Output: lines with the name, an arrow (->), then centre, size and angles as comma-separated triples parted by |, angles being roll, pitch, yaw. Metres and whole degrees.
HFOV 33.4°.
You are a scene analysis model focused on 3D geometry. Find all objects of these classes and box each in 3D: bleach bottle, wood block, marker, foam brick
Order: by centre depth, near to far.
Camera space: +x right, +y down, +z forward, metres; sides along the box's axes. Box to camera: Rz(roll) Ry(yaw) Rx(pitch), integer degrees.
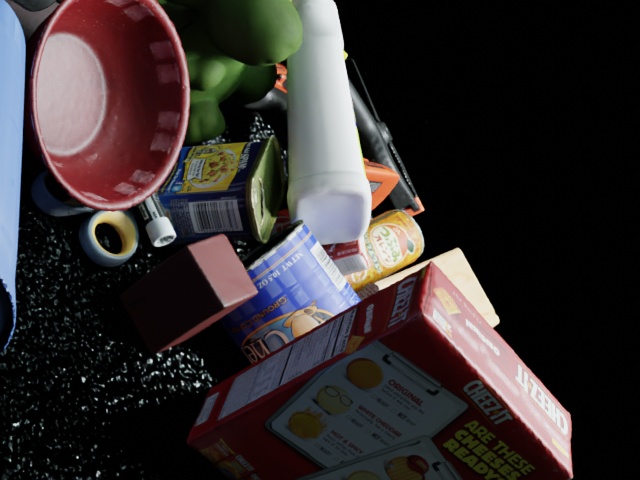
foam brick -> -0.095, 0.039, 0.772 | 0.053, 0.078, 0.051 | 60, 29, 5
marker -> -0.141, -0.050, 0.815 | 0.020, 0.020, 0.121 | 5, 53, -57
bleach bottle -> -0.002, -0.127, 0.924 | 0.102, 0.068, 0.251 | 86, -1, -63
wood block -> 0.080, 0.080, 0.999 | 0.090, 0.091, 0.205 | 61, 27, 6

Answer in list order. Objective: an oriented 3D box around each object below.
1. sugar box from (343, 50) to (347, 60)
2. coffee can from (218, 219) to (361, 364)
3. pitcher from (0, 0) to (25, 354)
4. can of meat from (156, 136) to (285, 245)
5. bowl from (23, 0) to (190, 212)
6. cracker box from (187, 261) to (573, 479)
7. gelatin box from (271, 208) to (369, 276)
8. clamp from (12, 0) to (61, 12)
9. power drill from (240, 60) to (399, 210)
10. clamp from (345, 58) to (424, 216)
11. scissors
sugar box -> -0.034, -0.228, 1.118 | 0.093, 0.048, 0.176 | 35, 16, -25
coffee can -> -0.014, 0.070, 0.844 | 0.140, 0.103, 0.102 | 54, 28, -6
pitcher -> -0.228, -0.054, 0.589 | 0.144, 0.149, 0.243 | 34, 32, -36
can of meat -> -0.080, -0.039, 0.855 | 0.102, 0.084, 0.057 | -74, 157, -56
bowl -> -0.163, -0.103, 0.760 | 0.161, 0.055, 0.162 | -17, 111, -56
cracker box -> 0.041, 0.132, 0.746 | 0.164, 0.214, 0.072 | 47, 30, -19
gelatin box -> -0.006, 0.001, 0.942 | 0.030, 0.089, 0.073 | 61, 17, -49
clamp -> -0.210, -0.203, 0.707 | 0.120, 0.039, 0.171 | 47, 4, -19
power drill -> -0.008, -0.108, 1.052 | 0.188, 0.057, 0.184 | 48, 24, 20
clamp -> 0.060, -0.123, 1.223 | 0.210, 0.036, 0.164 | 61, 14, -9
scissors -> -0.142, -0.029, 0.831 | 0.096, 0.016, 0.201 | 59, 28, 11
